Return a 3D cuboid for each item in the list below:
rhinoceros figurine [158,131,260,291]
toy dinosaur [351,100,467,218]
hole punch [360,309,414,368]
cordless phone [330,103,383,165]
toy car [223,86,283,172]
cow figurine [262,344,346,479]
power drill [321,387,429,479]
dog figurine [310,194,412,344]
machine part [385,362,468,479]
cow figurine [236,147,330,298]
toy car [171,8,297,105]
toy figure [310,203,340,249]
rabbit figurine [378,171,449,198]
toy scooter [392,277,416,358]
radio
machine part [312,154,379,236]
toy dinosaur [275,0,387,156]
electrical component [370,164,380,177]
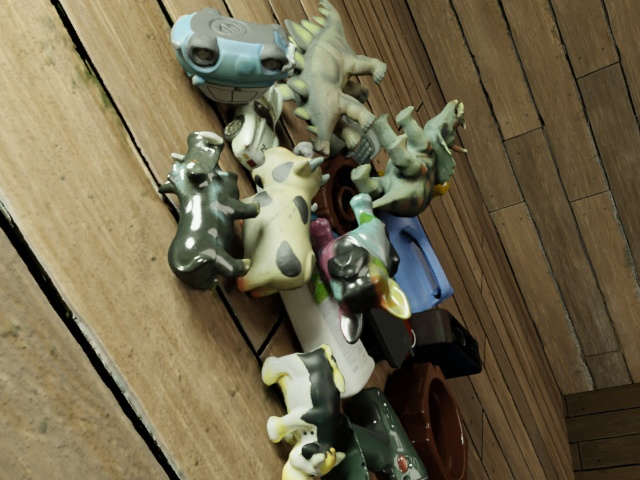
[{"bbox_3d":[-0.130,-0.035,0.600,0.112,0.073,0.190,29,49,-41],"label":"rhinoceros figurine"},{"bbox_3d":[0.165,-0.119,0.991,0.192,0.131,0.405,46,48,-22],"label":"toy dinosaur"},{"bbox_3d":[0.082,0.148,0.859,0.142,0.092,0.116,63,28,0],"label":"hole punch"},{"bbox_3d":[0.036,-0.180,1.043,0.146,0.089,0.184,56,48,-30],"label":"cordless phone"},{"bbox_3d":[-0.092,-0.183,0.790,0.073,0.056,0.202,46,35,-42],"label":"toy car"},{"bbox_3d":[-0.008,0.212,0.633,0.068,0.098,0.167,33,44,-62],"label":"cow figurine"},{"bbox_3d":[0.080,0.305,0.719,0.207,0.086,0.232,21,37,-48],"label":"power drill"},{"bbox_3d":[0.061,0.054,0.725,0.219,0.108,0.191,-104,167,-50],"label":"dog figurine"},{"bbox_3d":[0.189,0.340,0.958,0.201,0.087,0.201,62,26,-16],"label":"machine part"},{"bbox_3d":[-0.046,-0.031,0.682,0.085,0.127,0.195,65,16,-67],"label":"cow figurine"},{"bbox_3d":[-0.116,-0.235,0.717,0.102,0.162,0.109,108,-16,-44],"label":"toy car"},{"bbox_3d":[0.000,-0.004,0.841,0.154,0.064,0.058,47,27,-36],"label":"toy figure"},{"bbox_3d":[0.208,-0.123,1.226,0.121,0.173,0.162,23,57,-53],"label":"rabbit figurine"},{"bbox_3d":[0.107,0.126,0.958,0.135,0.075,0.184,25,48,-56],"label":"toy scooter"},{"bbox_3d":[0.232,0.215,1.079,0.229,0.131,0.073,40,41,-48],"label":"radio"},{"bbox_3d":[0.038,-0.060,0.943,0.179,0.056,0.179,23,62,-52],"label":"machine part"},{"bbox_3d":[0.012,-0.305,0.945,0.198,0.105,0.471,23,45,-16],"label":"toy dinosaur"},{"bbox_3d":[0.098,-0.128,1.160,0.102,0.045,0.078,44,65,-40],"label":"electrical component"}]
